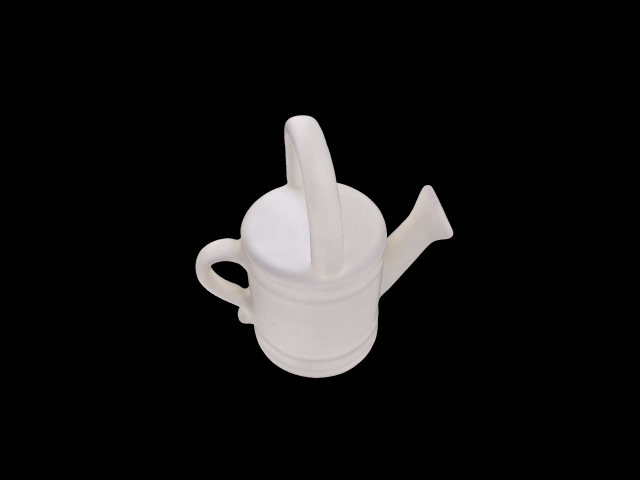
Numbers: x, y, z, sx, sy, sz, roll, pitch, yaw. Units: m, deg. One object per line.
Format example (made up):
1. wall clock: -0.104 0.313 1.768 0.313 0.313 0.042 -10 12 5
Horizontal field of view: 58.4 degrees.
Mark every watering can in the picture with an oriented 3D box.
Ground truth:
1. watering can: 0.003 0.000 0.402 0.173 0.194 0.100 -25 51 -22
